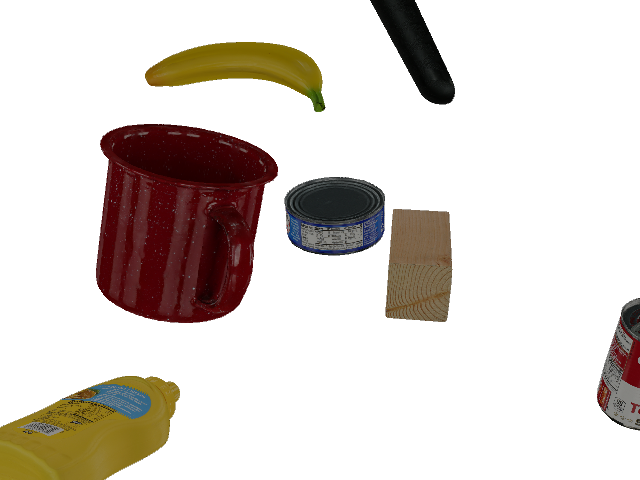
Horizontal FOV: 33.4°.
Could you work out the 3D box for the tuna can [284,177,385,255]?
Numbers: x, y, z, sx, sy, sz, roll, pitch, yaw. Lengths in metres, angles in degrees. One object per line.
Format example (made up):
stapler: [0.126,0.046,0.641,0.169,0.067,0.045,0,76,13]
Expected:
tuna can: [0.013,-0.021,0.911,0.086,0.034,0.086,-2,29,1]

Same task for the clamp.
clamp: [0.037,-0.199,0.741,0.209,0.164,0.036,26,-25,-14]

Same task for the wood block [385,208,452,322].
wood block: [0.148,0.033,1.597,0.091,0.090,0.206,4,24,4]

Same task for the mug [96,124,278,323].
mug: [-0.068,-0.004,0.560,0.093,0.081,0.117,-5,27,-36]

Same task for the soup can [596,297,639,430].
soup can: [0.291,0.111,0.954,0.068,0.102,0.068,3,36,-3]

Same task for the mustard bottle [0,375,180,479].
mustard bottle: [-0.178,0.152,0.853,0.096,0.058,0.191,6,16,30]

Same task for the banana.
banana: [-0.078,-0.172,1.070,0.198,0.037,0.069,10,44,20]
